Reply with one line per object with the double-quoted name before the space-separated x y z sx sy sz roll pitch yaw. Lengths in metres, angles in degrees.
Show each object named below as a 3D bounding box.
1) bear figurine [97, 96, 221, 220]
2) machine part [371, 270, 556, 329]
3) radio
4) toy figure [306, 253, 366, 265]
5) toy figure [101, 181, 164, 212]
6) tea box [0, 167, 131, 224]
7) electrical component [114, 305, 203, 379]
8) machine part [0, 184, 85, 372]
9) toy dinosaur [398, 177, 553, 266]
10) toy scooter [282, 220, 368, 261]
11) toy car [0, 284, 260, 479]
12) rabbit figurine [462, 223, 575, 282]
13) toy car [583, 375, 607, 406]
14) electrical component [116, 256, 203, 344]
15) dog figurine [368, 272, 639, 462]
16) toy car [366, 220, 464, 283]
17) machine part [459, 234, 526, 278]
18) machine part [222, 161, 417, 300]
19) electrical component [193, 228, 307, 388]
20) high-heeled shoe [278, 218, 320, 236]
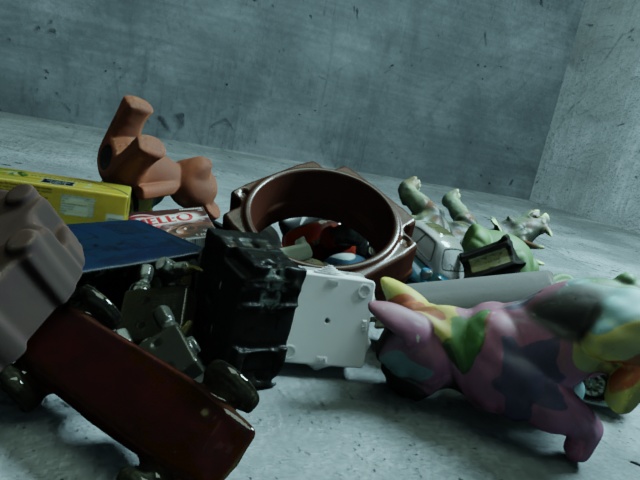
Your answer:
"bear figurine" -0.217 -0.107 0.794 0.195 0.132 0.120 12 45 -43
"machine part" 0.157 0.077 0.563 0.243 0.079 0.079 -8 8 15
"radio" -0.237 0.035 0.538 0.131 0.073 0.229 19 17 29
"toy figure" 0.010 0.049 0.726 0.154 0.058 0.064 -2 -26 -47
"toy figure" -0.301 -0.076 0.854 0.082 0.089 0.180 11 32 14
"tea box" -0.331 -0.029 0.674 0.169 0.098 0.068 9 13 -18
"electrical component" -0.119 0.093 0.398 0.063 0.021 0.094 -30 51 -14
"machine part" -0.263 0.030 0.373 0.179 0.056 0.179 -7 44 7
"toy dinosaur" 0.201 -0.006 0.912 0.405 0.131 0.192 3 33 -23
"toy scooter" 0.004 0.010 0.830 0.135 0.075 0.184 -14 -9 9
"toy car" -0.126 0.097 0.347 0.202 0.053 0.089 19 52 29
"rabbit figurine" 0.278 0.077 0.779 0.159 0.121 0.170 16 30 -7
"toy car" 0.248 0.122 0.597 0.202 0.056 0.073 21 32 34
"electrical component" -0.139 0.061 0.467 0.078 0.045 0.102 1 55 9
"dog figurine" 0.154 0.079 0.467 0.219 0.191 0.108 28 21 5
"toy car" 0.147 0.026 0.756 0.109 0.103 0.162 9 35 -45
"machine part" 0.233 0.069 0.686 0.084 0.139 0.039 -24 -18 18
"machine part" -0.001 -0.002 0.647 0.201 0.087 0.201 -26 53 -31
"electrical component" -0.076 0.054 0.490 0.058 0.114 0.134 8 12 -33
"high-heeled shoe" 0.038 -0.010 0.934 0.145 0.086 0.248 16 8 24
